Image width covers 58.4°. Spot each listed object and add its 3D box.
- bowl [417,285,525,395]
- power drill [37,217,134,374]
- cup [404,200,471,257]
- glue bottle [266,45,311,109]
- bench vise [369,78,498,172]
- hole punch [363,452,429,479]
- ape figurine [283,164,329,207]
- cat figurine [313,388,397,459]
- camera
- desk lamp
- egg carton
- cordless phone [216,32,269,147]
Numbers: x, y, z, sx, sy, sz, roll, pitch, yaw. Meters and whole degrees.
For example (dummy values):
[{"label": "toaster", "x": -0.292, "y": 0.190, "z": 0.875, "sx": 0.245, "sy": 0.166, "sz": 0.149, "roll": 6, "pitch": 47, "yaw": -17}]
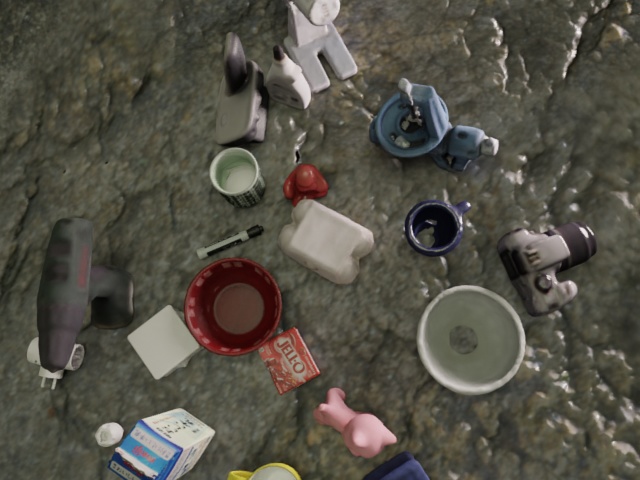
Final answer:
[{"label": "bowl", "x": 0.234, "y": 0.160, "z": 0.914, "sx": 0.167, "sy": 0.075, "sz": 0.167, "roll": -1, "pitch": 79, "yaw": 3}, {"label": "power drill", "x": -0.366, "y": 0.088, "z": 0.894, "sx": 0.075, "sy": 0.208, "sz": 0.229, "roll": -6, "pitch": 78, "yaw": 3}, {"label": "cup", "x": 0.192, "y": -0.019, "z": 0.943, "sx": 0.118, "sy": 0.095, "sz": 0.091, "roll": -36, "pitch": 79, "yaw": -4}, {"label": "glue bottle", "x": -0.059, "y": -0.280, "z": 0.969, "sx": 0.078, "sy": 0.173, "sz": 0.037, "roll": 22, "pitch": 81, "yaw": 8}, {"label": "bench vise", "x": 0.184, "y": -0.195, "z": 0.915, "sx": 0.207, "sy": 0.220, "sz": 0.121, "roll": -1, "pitch": 78, "yaw": 3}, {"label": "hole punch", "x": 0.125, "y": 0.390, "z": 0.866, "sx": 0.108, "sy": 0.091, "sz": 0.101, "roll": -33, "pitch": 79, "yaw": -3}, {"label": "ape figurine", "x": -0.024, "y": -0.099, "z": 0.972, "sx": 0.077, "sy": 0.092, "sz": 0.076, "roll": 12, "pitch": 80, "yaw": 6}, {"label": "cat figurine", "x": 0.050, "y": 0.286, "z": 0.877, "sx": 0.127, "sy": 0.118, "sz": 0.067, "roll": 32, "pitch": 82, "yaw": 9}, {"label": "camera", "x": 0.378, "y": 0.035, "z": 0.918, "sx": 0.137, "sy": 0.101, "sz": 0.143, "roll": -22, "pitch": 78, "yaw": -1}, {"label": "desk lamp", "x": -0.020, "y": -0.395, "z": 0.969, "sx": 0.118, "sy": 0.213, "sz": 0.203, "roll": -28, "pitch": 78, "yaw": -2}, {"label": "egg carton", "x": 0.009, "y": 0.003, "z": 0.961, "sx": 0.150, "sy": 0.069, "sz": 0.107, "roll": 28, "pitch": 81, "yaw": 8}, {"label": "cordless phone", "x": -0.145, "y": -0.248, "z": 0.961, "sx": 0.094, "sy": 0.185, "sz": 0.147, "roll": 0, "pitch": 79, "yaw": 4}]
